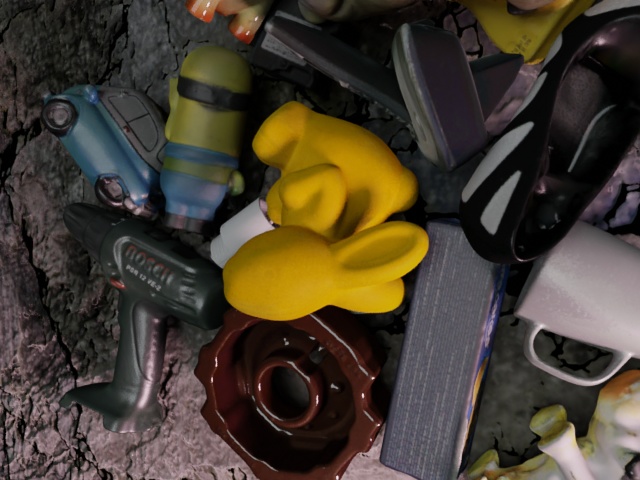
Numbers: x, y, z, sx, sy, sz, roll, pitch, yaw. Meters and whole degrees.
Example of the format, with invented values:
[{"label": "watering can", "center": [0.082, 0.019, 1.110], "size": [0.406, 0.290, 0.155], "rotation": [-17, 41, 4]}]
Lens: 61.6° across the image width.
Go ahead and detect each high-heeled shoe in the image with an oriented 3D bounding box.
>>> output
[{"label": "high-heeled shoe", "center": [0.189, -0.086, 0.341], "size": [0.086, 0.145, 0.248], "rotation": [41, 113, -13]}]

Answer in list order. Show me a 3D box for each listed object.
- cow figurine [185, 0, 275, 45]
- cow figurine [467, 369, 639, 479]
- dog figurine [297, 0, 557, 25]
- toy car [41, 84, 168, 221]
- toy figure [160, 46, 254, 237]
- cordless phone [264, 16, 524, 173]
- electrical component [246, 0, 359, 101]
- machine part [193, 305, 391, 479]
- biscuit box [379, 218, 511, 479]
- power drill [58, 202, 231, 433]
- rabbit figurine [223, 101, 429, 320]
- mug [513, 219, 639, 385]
[{"label": "cow figurine", "center": [-0.085, -0.289, 0.504], "size": [0.127, 0.085, 0.195], "rotation": [-45, 49, 24]}, {"label": "cow figurine", "center": [0.189, 0.169, 0.381], "size": [0.167, 0.068, 0.098], "rotation": [-45, 77, 21]}, {"label": "dog figurine", "center": [0.075, -0.194, 0.388], "size": [0.191, 0.172, 0.121], "rotation": [38, 66, 6]}, {"label": "toy car", "center": [-0.204, -0.104, 0.563], "size": [0.103, 0.109, 0.162], "rotation": [-38, 81, -1]}, {"label": "toy figure", "center": [-0.108, -0.094, 0.522], "size": [0.089, 0.082, 0.180], "rotation": [14, 91, 58]}, {"label": "cordless phone", "center": [0.038, -0.128, 0.396], "size": [0.184, 0.146, 0.088], "rotation": [27, 103, -1]}, {"label": "electrical component", "center": [-0.030, -0.191, 0.511], "size": [0.119, 0.047, 0.074], "rotation": [34, 101, 21]}, {"label": "machine part", "center": [-0.024, 0.127, 0.473], "size": [0.180, 0.056, 0.179], "rotation": [5, 102, 23]}, {"label": "biscuit box", "center": [0.103, 0.085, 0.429], "size": [0.063, 0.059, 0.202], "rotation": [13, 94, 27]}, {"label": "power drill", "center": [-0.207, 0.082, 0.574], "size": [0.232, 0.086, 0.207], "rotation": [17, 88, 22]}, {"label": "rabbit figurine", "center": [-0.001, -0.001, 0.426], "size": [0.162, 0.173, 0.121], "rotation": [28, 143, 11]}, {"label": "mug", "center": [0.197, 0.049, 0.370], "size": [0.107, 0.080, 0.109], "rotation": [23, 72, 18]}]
